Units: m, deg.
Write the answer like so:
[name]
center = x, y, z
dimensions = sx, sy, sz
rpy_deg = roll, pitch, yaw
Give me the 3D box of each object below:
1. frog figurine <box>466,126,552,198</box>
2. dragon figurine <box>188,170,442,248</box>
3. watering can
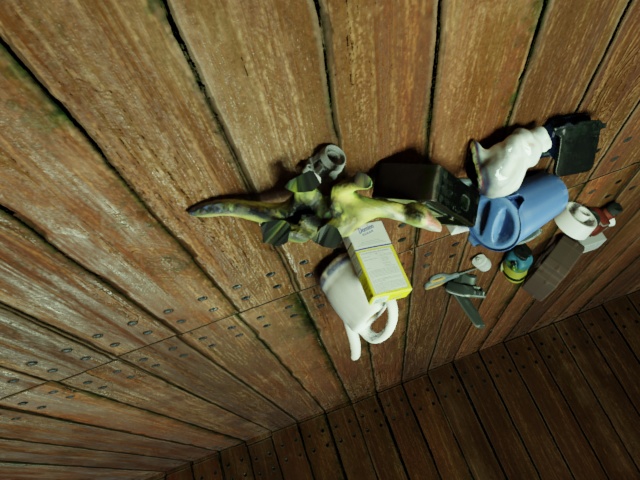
[frog figurine]
center = 0.378, -0.151, 1.010
dimensions = 0.159, 0.126, 0.134
rpy_deg = -11, 134, 6
[dragon figurine]
center = 0.003, -0.046, 0.906
dimensions = 0.410, 0.122, 0.242
rpy_deg = 4, 179, 21
[watering can]
center = 0.080, 0.166, 1.269
dimensions = 0.105, 0.227, 0.340
rpy_deg = -26, 159, -30
